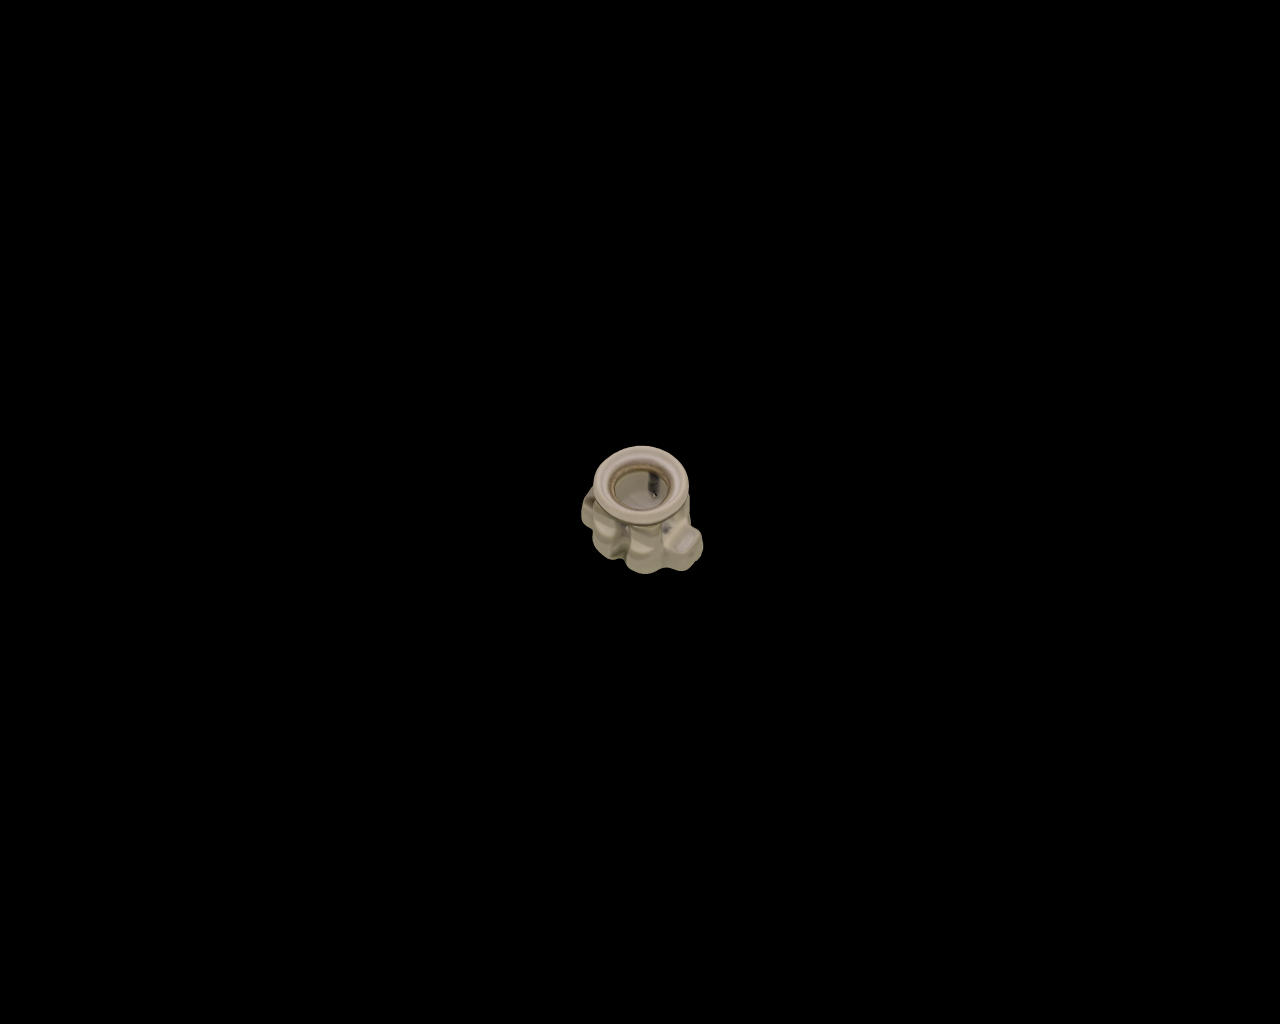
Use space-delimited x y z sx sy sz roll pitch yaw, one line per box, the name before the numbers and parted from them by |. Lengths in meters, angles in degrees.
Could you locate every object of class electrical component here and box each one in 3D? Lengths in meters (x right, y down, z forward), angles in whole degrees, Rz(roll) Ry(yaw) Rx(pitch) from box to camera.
electrical component | 0.001 -0.003 0.650 0.078 0.058 0.056 27 -33 19
